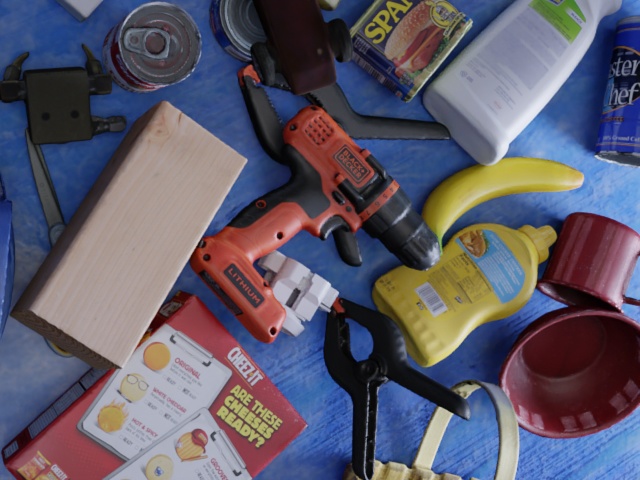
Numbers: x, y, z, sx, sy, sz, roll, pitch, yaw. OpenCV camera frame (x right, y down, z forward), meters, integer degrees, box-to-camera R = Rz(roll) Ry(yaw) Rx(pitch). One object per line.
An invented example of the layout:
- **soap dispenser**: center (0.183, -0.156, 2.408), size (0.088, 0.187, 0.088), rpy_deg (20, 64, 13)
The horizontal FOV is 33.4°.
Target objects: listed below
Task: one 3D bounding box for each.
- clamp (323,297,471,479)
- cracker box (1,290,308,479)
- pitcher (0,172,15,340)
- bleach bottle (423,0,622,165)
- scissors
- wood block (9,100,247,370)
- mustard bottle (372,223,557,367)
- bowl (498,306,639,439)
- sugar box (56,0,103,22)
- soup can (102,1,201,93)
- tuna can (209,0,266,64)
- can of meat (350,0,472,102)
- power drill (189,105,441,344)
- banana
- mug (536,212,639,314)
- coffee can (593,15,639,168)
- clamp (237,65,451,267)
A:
- **clamp**: center (0.062, 0.122, 0.979), size (0.120, 0.039, 0.171), rpy_deg (-24, 67, 10)
- **cracker box**: center (-0.145, 0.175, 0.944), size (0.213, 0.072, 0.164), rpy_deg (-43, 106, -13)
- **pitcher**: center (-0.363, 0.012, 0.832), size (0.242, 0.149, 0.145), rpy_deg (6, 131, -17)
- **bleach bottle**: center (0.220, -0.192, 1.049), size (0.250, 0.068, 0.102), rpy_deg (-43, 87, -14)
- **scissors**: center (-0.209, 0.003, 0.940), size (0.096, 0.016, 0.202), rpy_deg (-1, 92, -21)
- **wood block**: center (-0.161, -0.002, 0.898), size (0.090, 0.090, 0.206), rpy_deg (35, 70, -18)
- **mustard bottle**: center (0.152, 0.037, 1.040), size (0.191, 0.058, 0.096), rpy_deg (-30, 70, -16)
- **bowl**: center (0.251, 0.121, 1.068), size (0.162, 0.055, 0.162), rpy_deg (-3, 122, -5)
- **sugar box**: center (-0.183, -0.284, 0.917), size (0.093, 0.048, 0.176), rpy_deg (41, 83, -17)
- **soup can**: center (-0.145, -0.161, 0.906), size (0.068, 0.102, 0.068), rpy_deg (-1, 94, -20)
- **tuna can**: center (-0.055, -0.205, 0.972), size (0.086, 0.034, 0.086), rpy_deg (-1, 94, -20)
- **can of meat**: center (0.081, -0.191, 0.996), size (0.084, 0.057, 0.102), rpy_deg (39, 80, 0)
- **power drill**: center (-0.006, 0.001, 0.937), size (0.184, 0.057, 0.187), rpy_deg (46, 72, -3)
- **banana**: center (0.169, -0.045, 1.051), size (0.197, 0.037, 0.070), rpy_deg (-26, 77, -22)
- **mug**: center (0.284, 0.027, 1.068), size (0.117, 0.093, 0.081), rpy_deg (18, 79, 25)
- **coffee can**: center (0.340, -0.145, 1.078), size (0.102, 0.103, 0.140), rpy_deg (10, 90, -20)
- **clamp**: center (0.004, -0.085, 0.998), size (0.209, 0.036, 0.164), rpy_deg (31, 83, -16)
